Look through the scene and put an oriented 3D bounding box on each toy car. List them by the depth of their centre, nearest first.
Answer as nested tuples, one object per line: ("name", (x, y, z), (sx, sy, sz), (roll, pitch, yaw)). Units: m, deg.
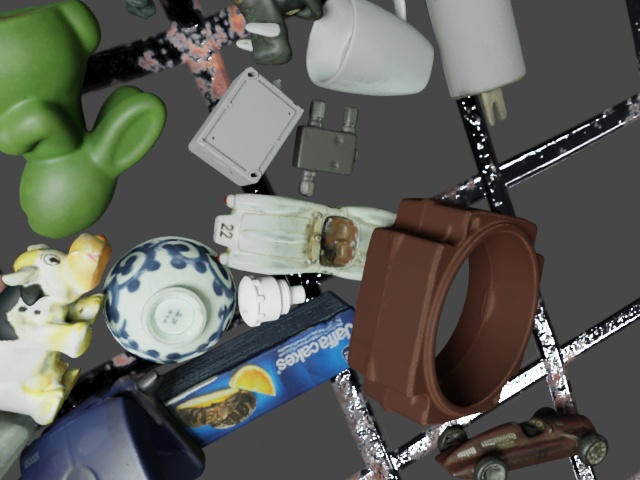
("toy car", (-0.001, -0.002, 0.519), (0.202, 0.056, 0.073), (5, 97, -20))
("toy car", (0.231, 0.233, 0.620), (0.202, 0.089, 0.053), (-3, 100, -17))

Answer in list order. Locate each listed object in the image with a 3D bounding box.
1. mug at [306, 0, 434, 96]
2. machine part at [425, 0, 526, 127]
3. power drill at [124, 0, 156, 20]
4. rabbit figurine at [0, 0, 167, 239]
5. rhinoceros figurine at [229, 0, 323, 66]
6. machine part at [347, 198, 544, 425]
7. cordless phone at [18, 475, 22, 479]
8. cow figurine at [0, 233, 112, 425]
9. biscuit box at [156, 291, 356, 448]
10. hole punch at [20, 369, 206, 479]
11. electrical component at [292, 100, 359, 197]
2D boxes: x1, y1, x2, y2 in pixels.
("mug", (0.053, -0.184, 0.502), (0.107, 0.081, 0.109), (9, 90, -32))
("machine part", (0.143, -0.229, 0.521), (0.079, 0.079, 0.243), (-23, 107, -14))
("power drill", (-0.152, -0.287, 0.398), (0.232, 0.086, 0.207), (26, 90, 4))
("rabbit figurine", (-0.208, -0.088, 0.422), (0.159, 0.121, 0.170), (-24, 124, -21))
("rhinoceros figurine", (-0.043, -0.248, 0.456), (0.112, 0.073, 0.190), (-12, 102, -18))
("machine part", (0.131, 0.067, 0.525), (0.201, 0.087, 0.200), (6, 97, -42))
("cordless phone", (-0.211, 0.282, 0.421), (0.146, 0.184, 0.088), (34, 82, -25))
("cow figurine", (-0.231, 0.061, 0.434), (0.098, 0.068, 0.167), (20, 105, -12))
("biscuit box", (-0.054, 0.123, 0.518), (0.203, 0.063, 0.059), (-26, 107, -13))
("hole punch", (-0.170, 0.188, 0.428), (0.142, 0.092, 0.115), (-32, 102, 11))
("electrical component", (0.007, -0.087, 0.526), (0.063, 0.021, 0.094), (7, 96, -21))
